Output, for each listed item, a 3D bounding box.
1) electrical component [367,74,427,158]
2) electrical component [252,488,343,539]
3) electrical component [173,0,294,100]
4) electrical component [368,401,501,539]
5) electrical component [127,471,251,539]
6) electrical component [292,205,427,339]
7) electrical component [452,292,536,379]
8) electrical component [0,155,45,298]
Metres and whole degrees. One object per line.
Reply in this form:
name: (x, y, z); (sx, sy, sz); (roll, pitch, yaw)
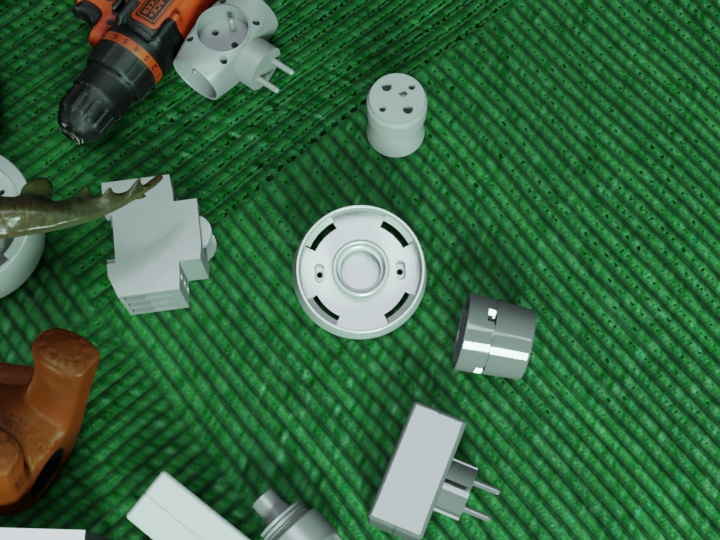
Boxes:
electrical component: (0.027, -0.115, 0.801); (0.045, 0.055, 0.045); (0, 71, 1)
electrical component: (-0.044, 0.173, 0.710); (0.043, 0.043, 0.062); (-42, 75, -13)
electrical component: (-0.088, -0.164, 0.823); (0.079, 0.044, 0.077); (34, 75, 11)
electrical component: (0.055, 0.143, 0.718); (0.076, 0.047, 0.083); (21, 73, 7)
electrical component: (-0.118, 0.189, 0.703); (0.083, 0.047, 0.075); (36, 75, 11)
electrical component: (0.000, 0.000, 0.770); (0.099, 0.064, 0.099); (0, 85, -1)
electrical component: (0.093, 0.047, 0.747); (0.047, 0.055, 0.055); (12, 72, 0)
electrical component: (-0.279, -0.027, 0.768); (0.108, 0.060, 0.108); (0, 71, 1)
